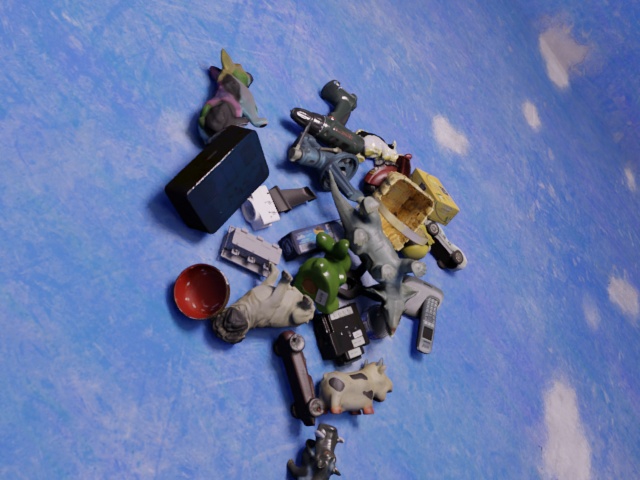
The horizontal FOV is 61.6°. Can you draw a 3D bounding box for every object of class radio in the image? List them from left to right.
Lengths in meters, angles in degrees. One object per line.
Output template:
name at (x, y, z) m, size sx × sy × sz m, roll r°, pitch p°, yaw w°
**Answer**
radio at (-0.211, -0.129, 1.152) m, size 0.229 × 0.073 × 0.130 m, roll -51°, pitch 142°, yaw -29°

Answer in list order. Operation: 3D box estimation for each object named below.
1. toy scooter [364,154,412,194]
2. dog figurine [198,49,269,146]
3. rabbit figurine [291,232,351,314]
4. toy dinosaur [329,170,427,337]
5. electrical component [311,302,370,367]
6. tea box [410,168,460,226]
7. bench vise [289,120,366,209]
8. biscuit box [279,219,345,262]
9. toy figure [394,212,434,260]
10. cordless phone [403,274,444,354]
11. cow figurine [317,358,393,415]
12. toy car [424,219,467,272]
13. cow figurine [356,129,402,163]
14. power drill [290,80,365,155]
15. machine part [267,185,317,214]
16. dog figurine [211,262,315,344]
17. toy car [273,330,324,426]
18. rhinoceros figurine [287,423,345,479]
toy scooter at (0.205, -0.187, 1.523) m, size 0.184 × 0.075 × 0.135 m, roll 5°, pitch 109°, yaw -40°
dog figurine at (-0.227, -0.339, 1.271) m, size 0.191 × 0.108 × 0.219 m, roll -15°, pitch 76°, yaw -38°
rabbit figurine at (0.014, 0.060, 1.250) m, size 0.121 × 0.158 × 0.170 m, roll 17°, pitch 31°, yaw 21°
toy dinosaur at (0.125, 0.023, 1.289) m, size 0.131 × 0.192 × 0.405 m, roll -27°, pitch 84°, yaw -18°
electrical component at (0.051, 0.224, 1.260) m, size 0.115 × 0.058 × 0.134 m, roll -9°, pitch 77°, yaw -38°
tea box at (0.326, -0.128, 1.578) m, size 0.098 × 0.068 × 0.170 m, roll 19°, pitch 31°, yaw -31°
bench vise at (0.032, -0.173, 1.358) m, size 0.241 × 0.129 × 0.223 m, roll 53°, pitch 19°, yaw 28°
biscuit box at (-0.003, -0.004, 1.318) m, size 0.202 × 0.063 × 0.059 m, roll -16°, pitch 81°, yaw -40°
toy figure at (0.248, -0.028, 1.512) m, size 0.089 × 0.082 × 0.180 m, roll -15°, pitch 84°, yaw -30°
cordless phone at (0.247, 0.197, 1.410) m, size 0.146 × 0.089 × 0.184 m, roll 25°, pitch 61°, yaw -27°
cow figurine at (0.084, 0.333, 1.223) m, size 0.195 × 0.085 × 0.127 m, roll 10°, pitch 71°, yaw -33°
toy car at (0.348, 0.013, 1.572) m, size 0.201 × 0.073 × 0.056 m, roll 47°, pitch 53°, yaw -11°
cow figurine at (0.171, -0.266, 1.571) m, size 0.167 × 0.068 × 0.098 m, roll 8°, pitch 60°, yaw -36°
power drill at (0.029, -0.345, 1.470) m, size 0.232 × 0.086 × 0.207 m, roll 30°, pitch 43°, yaw -23°
machine part at (-0.073, -0.103, 1.316) m, size 0.139 × 0.039 × 0.084 m, roll -13°, pitch 57°, yaw -41°
dog figurine at (-0.117, 0.166, 1.134) m, size 0.190 × 0.121 × 0.172 m, roll -45°, pitch 107°, yaw -13°
toy car at (-0.042, 0.289, 1.136) m, size 0.053 × 0.089 × 0.202 m, roll -10°, pitch 76°, yaw -36°
rhinoceros figurine at (-0.011, 0.462, 1.069) m, size 0.073 × 0.112 × 0.190 m, roll 27°, pitch 64°, yaw -23°
